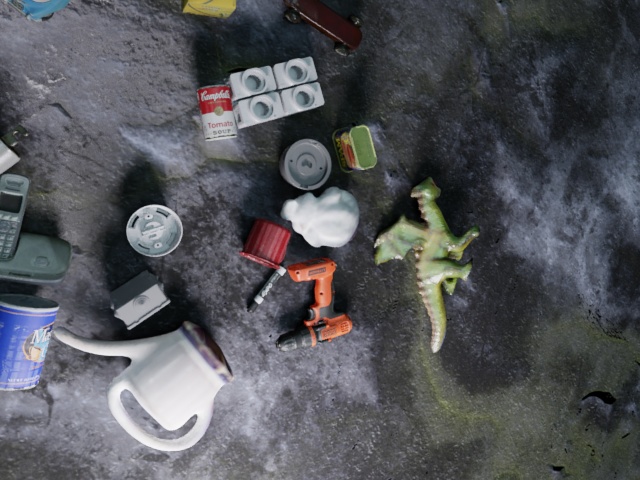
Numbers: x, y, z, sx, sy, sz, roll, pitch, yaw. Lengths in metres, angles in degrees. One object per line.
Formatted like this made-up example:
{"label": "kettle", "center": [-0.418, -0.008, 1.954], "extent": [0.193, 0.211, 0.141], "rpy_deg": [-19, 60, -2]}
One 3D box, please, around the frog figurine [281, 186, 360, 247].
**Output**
{"label": "frog figurine", "center": [0.003, -0.056, 1.110], "extent": [0.158, 0.125, 0.136], "rpy_deg": [24, 103, -35]}

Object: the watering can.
{"label": "watering can", "center": [-0.312, 0.242, 0.984], "extent": [0.227, 0.104, 0.344], "rpy_deg": [-40, 107, -19]}

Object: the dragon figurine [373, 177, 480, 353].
{"label": "dragon figurine", "center": [0.241, 0.047, 1.249], "extent": [0.242, 0.121, 0.413], "rpy_deg": [18, 83, -7]}
